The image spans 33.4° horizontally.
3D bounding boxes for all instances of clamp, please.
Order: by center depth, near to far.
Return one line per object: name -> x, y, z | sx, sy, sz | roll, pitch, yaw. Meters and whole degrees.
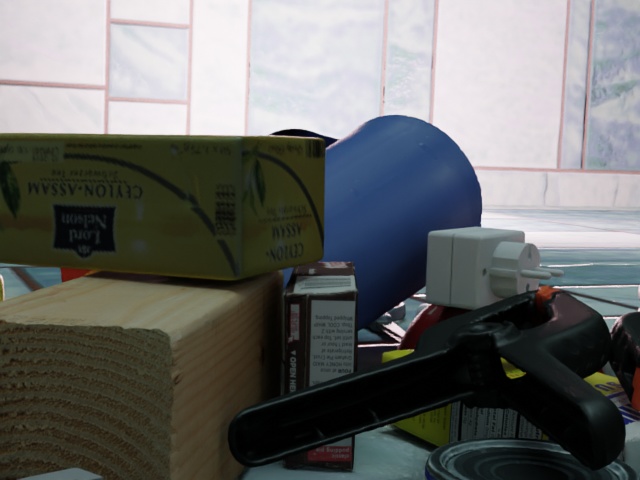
clamp -> 0.066, 0.059, 0.486 | 0.165, 0.036, 0.209 | -7, 8, 24
clamp -> 0.204, 0.055, 0.532 | 0.120, 0.039, 0.171 | 9, 17, 27

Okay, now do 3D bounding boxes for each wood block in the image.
wood block -> -0.079, 0.065, 0.483 | 0.090, 0.091, 0.206 | 2, 5, 9

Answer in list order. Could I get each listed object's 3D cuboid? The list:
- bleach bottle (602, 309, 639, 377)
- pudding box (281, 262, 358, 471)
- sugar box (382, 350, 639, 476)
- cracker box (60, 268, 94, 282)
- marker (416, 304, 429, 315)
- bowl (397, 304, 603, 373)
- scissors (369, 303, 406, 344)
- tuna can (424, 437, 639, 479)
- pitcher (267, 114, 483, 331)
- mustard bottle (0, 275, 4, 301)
bleach bottle -> 0.246, 0.058, 0.707 | 0.103, 0.068, 0.250 | -41, -12, 23
pudding box -> 0.001, 0.062, 0.564 | 0.039, 0.090, 0.113 | 1, 6, 3
sugar box -> 0.117, 0.090, 0.538 | 0.093, 0.048, 0.177 | -1, 5, -33
cracker box -> -0.088, 0.026, 0.919 | 0.214, 0.072, 0.164 | 5, 16, 21
marker -> 0.129, 0.071, 0.894 | 0.020, 0.020, 0.121 | -2, 7, -40
bowl -> 0.124, 0.069, 0.729 | 0.162, 0.055, 0.162 | 2, 6, 0
scissors -> 0.033, 0.068, 0.908 | 0.096, 0.016, 0.201 | 1, 5, 6
tuna can -> 0.083, 0.105, 0.423 | 0.086, 0.034, 0.086 | 2, 5, 0
pitcher -> -0.005, 0.001, 0.739 | 0.149, 0.145, 0.242 | -9, 14, 38
mustard bottle -> -0.325, 0.035, 0.889 | 0.096, 0.058, 0.192 | -3, 7, -24
